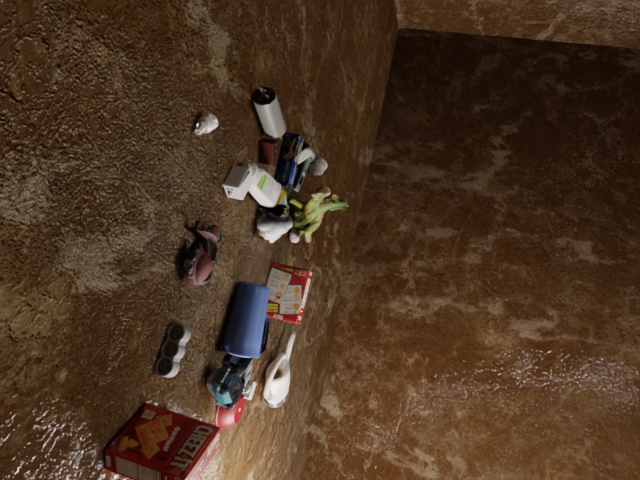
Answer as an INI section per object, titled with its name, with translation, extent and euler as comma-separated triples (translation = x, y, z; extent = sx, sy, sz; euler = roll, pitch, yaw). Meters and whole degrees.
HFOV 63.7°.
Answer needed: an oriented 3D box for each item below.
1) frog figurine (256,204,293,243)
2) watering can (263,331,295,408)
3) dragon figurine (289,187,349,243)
[frog figurine]
translation = -0.166, -0.042, 1.846
extent = 0.138, 0.124, 0.156
euler = -18, 134, -36
[watering can]
translation = -0.173, 0.584, 2.281
extent = 0.355, 0.104, 0.219
euler = -58, 155, -57
[dragon figurine]
translation = 0.007, -0.110, 2.179
extent = 0.403, 0.242, 0.124
euler = 64, 12, -64
